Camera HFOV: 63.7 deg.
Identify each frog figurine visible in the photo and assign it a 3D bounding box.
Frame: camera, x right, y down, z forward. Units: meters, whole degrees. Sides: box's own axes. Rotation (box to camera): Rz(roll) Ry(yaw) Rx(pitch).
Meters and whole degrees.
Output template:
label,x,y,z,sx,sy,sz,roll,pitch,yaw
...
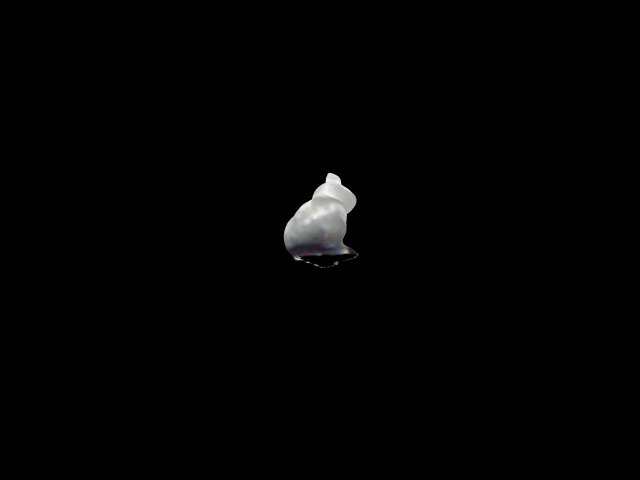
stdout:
label,x,y,z,sx,sy,sz,roll,pitch,yaw
frog figurine,0.003,-0.043,0.850,0.123,0.162,0.135,2,-18,-7
